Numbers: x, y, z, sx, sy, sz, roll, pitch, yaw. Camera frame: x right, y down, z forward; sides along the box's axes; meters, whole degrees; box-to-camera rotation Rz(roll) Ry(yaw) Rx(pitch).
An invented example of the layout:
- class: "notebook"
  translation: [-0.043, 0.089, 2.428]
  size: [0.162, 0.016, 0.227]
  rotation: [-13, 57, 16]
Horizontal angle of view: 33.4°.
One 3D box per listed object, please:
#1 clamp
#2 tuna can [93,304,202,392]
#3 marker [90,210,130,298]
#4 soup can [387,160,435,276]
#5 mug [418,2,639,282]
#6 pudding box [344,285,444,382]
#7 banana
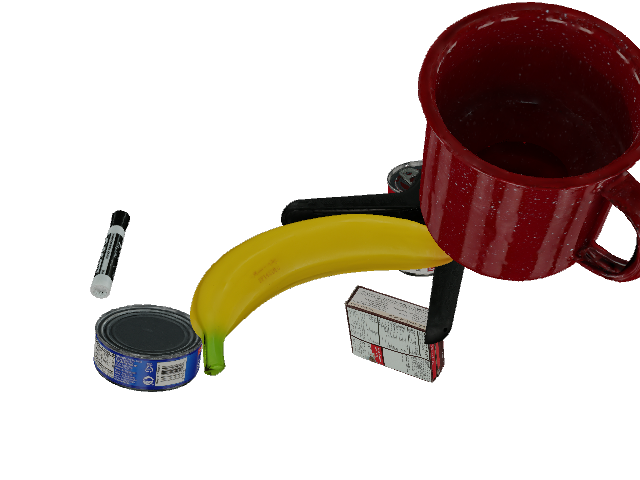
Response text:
- class: "clamp"
  translation: [0.098, -0.011, 0.819]
  size: [0.209, 0.036, 0.165]
  rotation: [-25, 53, -26]
- class: "tuna can"
  translation: [-0.137, 0.085, 0.849]
  size: [0.086, 0.034, 0.086]
  rotation: [8, 23, -3]
- class: "marker"
  translation: [-0.208, 0.011, 1.063]
  size: [0.020, 0.020, 0.121]
  rotation: [0, 39, 2]
- class: "soup can"
  translation: [0.104, -0.022, 1.102]
  size: [0.068, 0.102, 0.068]
  rotation: [-3, 35, 2]
- class: "mug"
  translation: [0.092, -0.029, 0.436]
  size: [0.093, 0.117, 0.081]
  rotation: [-37, -26, -21]
- class: "pudding box"
  translation: [0.087, 0.109, 1.247]
  size: [0.114, 0.090, 0.039]
  rotation: [16, 46, 25]
- class: "banana"
  translation: [-0.006, 0.019, 0.642]
  size: [0.197, 0.070, 0.037]
  rotation: [-24, -19, -33]
